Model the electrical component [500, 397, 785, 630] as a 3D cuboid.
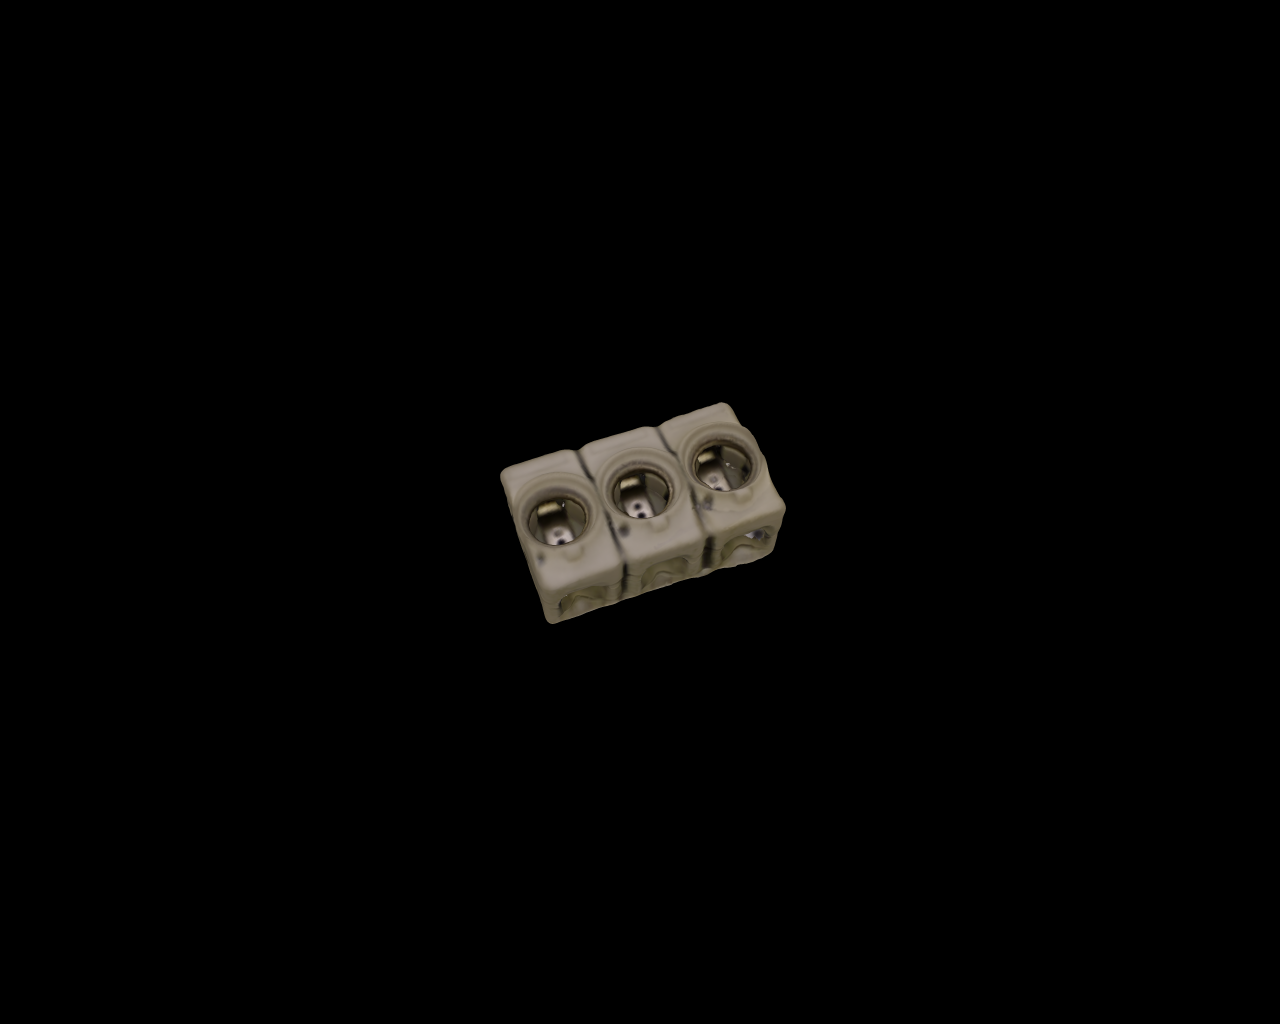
[{"bbox_3d":[0.001,-0.003,0.650,0.150,0.089,0.061,-18,-28,-10],"label":"electrical component"}]
